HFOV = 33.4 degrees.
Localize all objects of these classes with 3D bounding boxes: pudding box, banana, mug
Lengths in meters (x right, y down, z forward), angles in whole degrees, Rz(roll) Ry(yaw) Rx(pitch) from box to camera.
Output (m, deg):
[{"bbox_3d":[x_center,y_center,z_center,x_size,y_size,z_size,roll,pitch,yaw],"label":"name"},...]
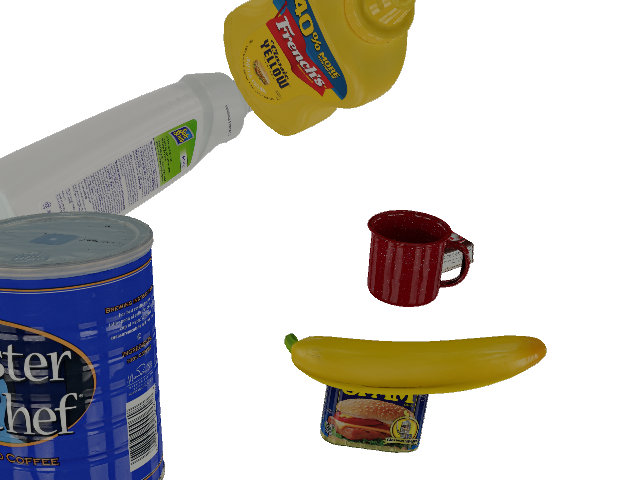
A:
[{"bbox_3d":[0.161,0.018,1.609,0.113,0.039,0.090,-19,28,-23],"label":"pudding box"},{"bbox_3d":[0.061,0.084,0.769,0.198,0.037,0.069,2,28,14],"label":"banana"},{"bbox_3d":[0.107,0.022,1.189,0.117,0.081,0.093,6,25,3],"label":"mug"}]

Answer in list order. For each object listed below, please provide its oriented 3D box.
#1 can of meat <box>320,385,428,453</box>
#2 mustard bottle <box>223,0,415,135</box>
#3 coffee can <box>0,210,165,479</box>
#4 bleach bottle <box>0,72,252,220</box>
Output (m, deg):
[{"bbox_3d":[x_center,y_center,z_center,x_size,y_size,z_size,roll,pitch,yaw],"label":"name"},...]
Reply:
[{"bbox_3d":[0.053,0.152,1.025,0.102,0.084,0.057,8,17,-1],"label":"can of meat"},{"bbox_3d":[0.004,-0.128,0.677,0.058,0.096,0.192,-28,8,-26],"label":"mustard bottle"},{"bbox_3d":[-0.138,0.064,0.573,0.103,0.140,0.103,-1,16,0],"label":"coffee can"},{"bbox_3d":[-0.156,-0.071,0.904,0.250,0.068,0.103,-30,-30,-24],"label":"bleach bottle"}]
